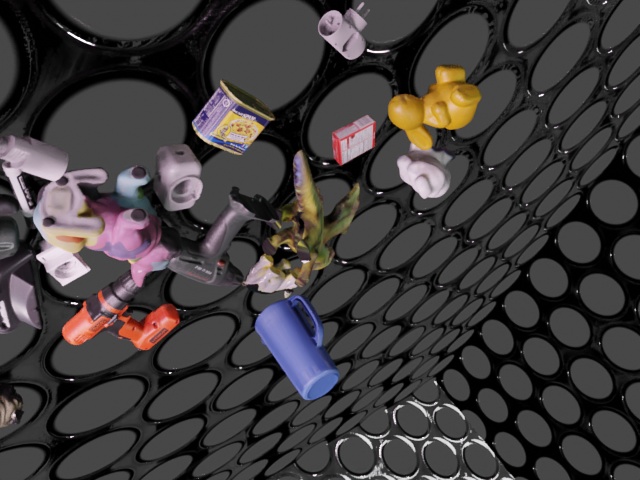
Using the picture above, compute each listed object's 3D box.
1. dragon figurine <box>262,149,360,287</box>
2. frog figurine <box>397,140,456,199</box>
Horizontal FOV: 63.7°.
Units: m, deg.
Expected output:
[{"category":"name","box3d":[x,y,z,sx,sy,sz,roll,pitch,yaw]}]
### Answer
[{"category":"dragon figurine","box3d":[0.003,-0.056,1.111,0.247,0.123,0.400,-38,-27,-41]},{"category":"frog figurine","box3d":[0.234,-0.141,1.157,0.121,0.136,0.163,-26,36,40]}]
